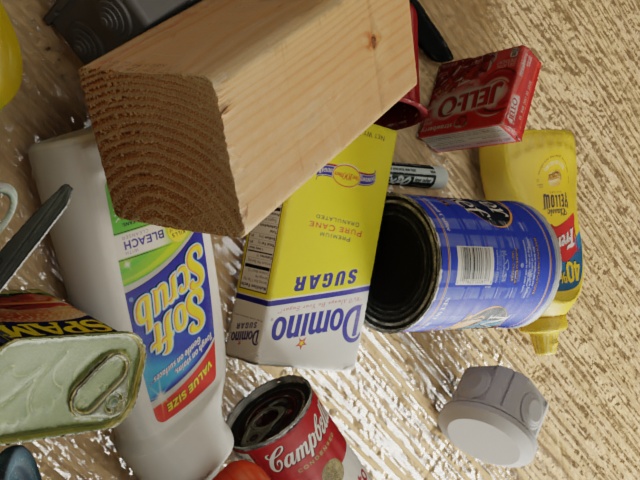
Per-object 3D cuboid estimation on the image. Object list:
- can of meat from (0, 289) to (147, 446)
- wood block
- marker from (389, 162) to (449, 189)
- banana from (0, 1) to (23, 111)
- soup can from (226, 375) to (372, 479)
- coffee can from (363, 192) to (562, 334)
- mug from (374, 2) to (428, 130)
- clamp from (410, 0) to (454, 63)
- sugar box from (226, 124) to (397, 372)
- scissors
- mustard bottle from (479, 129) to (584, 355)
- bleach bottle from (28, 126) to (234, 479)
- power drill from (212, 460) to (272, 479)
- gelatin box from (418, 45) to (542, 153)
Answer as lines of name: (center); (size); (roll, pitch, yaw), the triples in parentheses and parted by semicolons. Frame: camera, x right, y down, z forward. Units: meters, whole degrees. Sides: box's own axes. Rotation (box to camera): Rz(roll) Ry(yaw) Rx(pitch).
can of meat: (-0.161, 0.065, 0.578); (0.101, 0.084, 0.057); (1, 105, -50)
wood block: (-0.030, -0.093, 0.616); (0.205, 0.090, 0.091); (-44, 133, -46)
marker: (0.053, -0.052, 0.829); (0.120, 0.020, 0.020); (2, 86, -41)
banana: (-0.215, -0.149, 0.575); (0.198, 0.037, 0.069); (58, 16, -15)
soup can: (-0.011, 0.152, 0.726); (0.068, 0.069, 0.102); (-48, 118, -33)
coffee can: (0.100, 0.018, 0.810); (0.140, 0.103, 0.103); (2, 86, -41)
mug: (0.034, -0.126, 0.780); (0.117, 0.093, 0.081); (25, 63, -68)
clamp: (0.050, -0.200, 0.793); (0.209, 0.165, 0.036); (-3, 49, -23)
sugar box: (-0.005, 0.001, 0.741); (0.093, 0.048, 0.176); (9, 88, -41)
scissors: (-0.180, 0.066, 0.512); (0.016, 0.202, 0.096); (33, 24, -55)
mustard bottle: (0.185, 0.003, 0.916); (0.096, 0.058, 0.191); (-5, 91, -41)
bleach bottle: (-0.099, 0.051, 0.661); (0.102, 0.068, 0.251); (-25, 106, -43)
power drill: (-0.060, 0.251, 0.664); (0.184, 0.057, 0.187); (-44, 124, -10)
gelatin box: (0.127, -0.111, 0.851); (0.030, 0.089, 0.073); (33, 66, -35)
